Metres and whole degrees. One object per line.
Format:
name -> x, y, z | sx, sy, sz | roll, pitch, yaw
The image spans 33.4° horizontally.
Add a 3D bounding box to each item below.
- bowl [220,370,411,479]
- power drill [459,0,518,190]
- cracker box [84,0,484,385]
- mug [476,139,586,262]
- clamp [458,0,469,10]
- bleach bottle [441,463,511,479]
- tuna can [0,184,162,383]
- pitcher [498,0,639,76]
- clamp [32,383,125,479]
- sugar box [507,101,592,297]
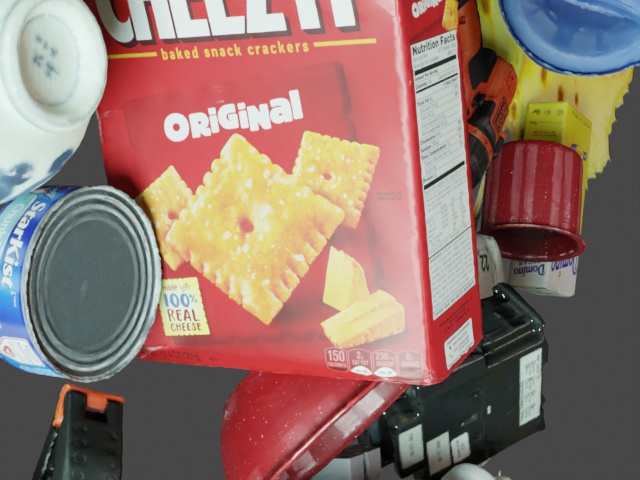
bowl -> -0.002, 0.086, 0.592 | 0.162, 0.055, 0.162 | -40, 166, -13
power drill -> 0.088, -0.126, 0.774 | 0.184, 0.057, 0.187 | -63, 145, -41
cracker box -> -0.020, -0.046, 0.489 | 0.072, 0.164, 0.214 | -33, 121, -56
mug -> 0.179, -0.030, 0.917 | 0.117, 0.093, 0.081 | 99, -1, -72
clamp -> 0.026, -0.111, 0.601 | 0.210, 0.036, 0.164 | -52, 166, -9
bleach bottle -> 0.044, 0.184, 0.631 | 0.250, 0.068, 0.102 | -13, 94, -48
tuna can -> -0.109, 0.018, 0.469 | 0.086, 0.034, 0.086 | -9, 100, -59
pitcher -> 0.202, -0.200, 0.851 | 0.242, 0.145, 0.149 | -31, 120, -79
clamp -> -0.115, 0.147, 0.439 | 0.039, 0.120, 0.171 | 26, 48, -24
sugar box -> 0.221, -0.036, 1.016 | 0.093, 0.048, 0.176 | 14, 80, -60
